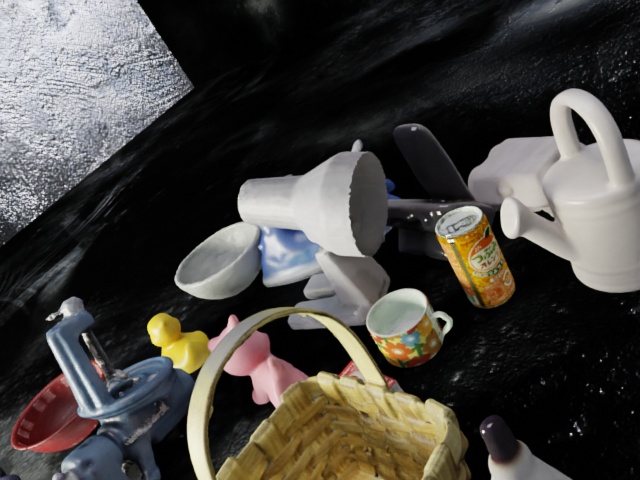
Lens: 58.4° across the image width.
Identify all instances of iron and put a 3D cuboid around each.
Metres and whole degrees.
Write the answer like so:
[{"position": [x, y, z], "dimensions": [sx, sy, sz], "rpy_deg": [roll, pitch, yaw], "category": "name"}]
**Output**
[{"position": [-0.008, -0.038, 0.872], "dimensions": [0.258, 0.142, 0.118], "rpy_deg": [-29, 26, 7], "category": "iron"}]

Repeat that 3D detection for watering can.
[{"position": [0.258, -0.048, 0.537], "dimensions": [0.173, 0.194, 0.100], "rpy_deg": [-39, 27, -13], "category": "watering can"}]

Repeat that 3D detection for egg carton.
[{"position": [0.264, -0.080, 0.727], "dimensions": [0.107, 0.069, 0.149], "rpy_deg": [-45, 29, -24], "category": "egg carton"}]

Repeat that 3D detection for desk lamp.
[{"position": [0.006, 0.003, 0.704], "dimensions": [0.202, 0.214, 0.118], "rpy_deg": [-12, 33, 35], "category": "desk lamp"}]

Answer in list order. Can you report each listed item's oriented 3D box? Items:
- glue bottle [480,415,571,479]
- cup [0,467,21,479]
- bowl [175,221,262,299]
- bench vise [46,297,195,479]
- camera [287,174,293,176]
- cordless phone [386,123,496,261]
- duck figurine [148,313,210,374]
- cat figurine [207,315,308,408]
[{"position": [0.129, 0.162, 0.340], "dimensions": [0.078, 0.173, 0.037], "rpy_deg": [-31, 26, 4], "category": "glue bottle"}, {"position": [-0.391, 0.335, 0.702], "dimensions": [0.117, 0.095, 0.091], "rpy_deg": [-28, 27, 10], "category": "cup"}, {"position": [-0.154, 0.046, 0.963], "dimensions": [0.167, 0.075, 0.167], "rpy_deg": [-25, 27, 14], "category": "bowl"}, {"position": [-0.244, 0.183, 0.659], "dimensions": [0.121, 0.220, 0.207], "rpy_deg": [-25, 27, 14], "category": "bench vise"}, {"position": [-0.028, -0.078, 1.009], "dimensions": [0.143, 0.101, 0.136], "rpy_deg": [-30, 26, 5], "category": "camera"}, {"position": [0.126, -0.071, 0.732], "dimensions": [0.147, 0.185, 0.094], "rpy_deg": [4, 44, 50], "category": "cordless phone"}, {"position": [-0.215, 0.147, 0.844], "dimensions": [0.104, 0.086, 0.078], "rpy_deg": [3, 43, 50], "category": "duck figurine"}, {"position": [-0.073, 0.140, 0.663], "dimensions": [0.067, 0.118, 0.127], "rpy_deg": [-44, 28, -22], "category": "cat figurine"}]
